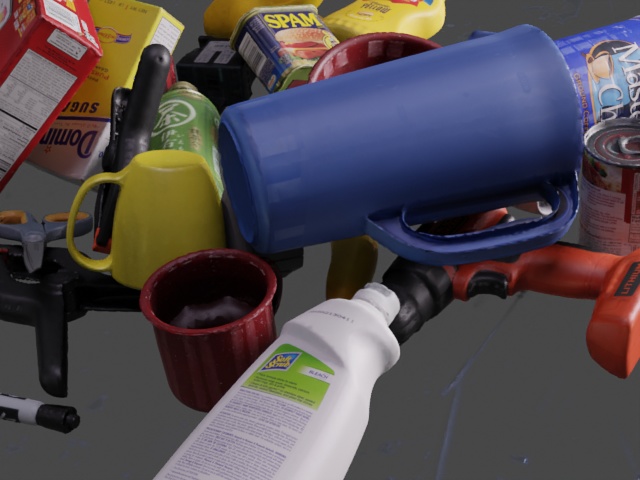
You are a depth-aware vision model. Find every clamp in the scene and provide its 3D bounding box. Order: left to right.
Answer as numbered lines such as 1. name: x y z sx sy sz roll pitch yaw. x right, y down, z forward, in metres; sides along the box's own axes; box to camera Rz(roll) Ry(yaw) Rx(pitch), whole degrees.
1. clamp: -0.187 0.042 0.828 0.164 0.036 0.210 -22 34 -36
2. clamp: -0.155 -0.074 0.871 0.039 0.120 0.171 9 66 -17

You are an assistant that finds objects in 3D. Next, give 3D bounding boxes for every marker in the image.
1. marker: -0.222 0.116 0.746 0.121 0.020 0.020 8 38 19

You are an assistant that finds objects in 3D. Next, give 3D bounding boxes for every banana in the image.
1. banana: 0.010 -0.007 0.866 0.069 0.037 0.198 -19 38 -9

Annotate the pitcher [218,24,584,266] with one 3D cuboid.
1. pitcher: 0.059 -0.059 0.765 0.242 0.145 0.149 -14 17 -13

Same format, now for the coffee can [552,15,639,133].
1. coffee can: 0.237 -0.133 0.945 0.140 0.103 0.103 -17 37 -14

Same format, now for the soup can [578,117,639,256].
1. soup can: 0.231 -0.032 0.806 0.068 0.102 0.068 -5 35 3

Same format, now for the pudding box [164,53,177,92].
1. pudding box: -0.196 -0.167 1.077 0.114 0.090 0.039 18 40 32

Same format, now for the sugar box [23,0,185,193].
1. sugar box: -0.205 -0.138 0.991 0.093 0.048 0.176 20 81 32

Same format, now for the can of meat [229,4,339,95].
1. can of meat: -0.025 -0.185 1.065 0.101 0.058 0.084 -13 58 -41

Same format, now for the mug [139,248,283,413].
1. mug: -0.065 0.059 0.747 0.093 0.081 0.117 16 42 29

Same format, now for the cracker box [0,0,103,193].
1. cracker box: -0.288 -0.132 0.961 0.214 0.072 0.164 -50 34 15

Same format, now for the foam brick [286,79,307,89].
1. foam brick: -0.014 -0.108 0.996 0.051 0.053 0.078 8 38 20

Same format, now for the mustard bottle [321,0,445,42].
1. mustard bottle: 0.081 -0.243 1.164 0.096 0.058 0.191 21 43 32

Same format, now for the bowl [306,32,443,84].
1. bowl: 0.064 -0.108 0.952 0.162 0.055 0.162 3 59 -5

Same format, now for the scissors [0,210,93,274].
1. scissors: -0.212 -0.002 0.859 0.096 0.016 0.202 -7 15 -29

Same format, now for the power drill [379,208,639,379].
1. power drill: 0.141 0.036 0.765 0.188 0.057 0.184 17 42 29

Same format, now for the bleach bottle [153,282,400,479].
1. bleach bottle: -0.017 0.118 0.646 0.103 0.068 0.250 15 47 30
